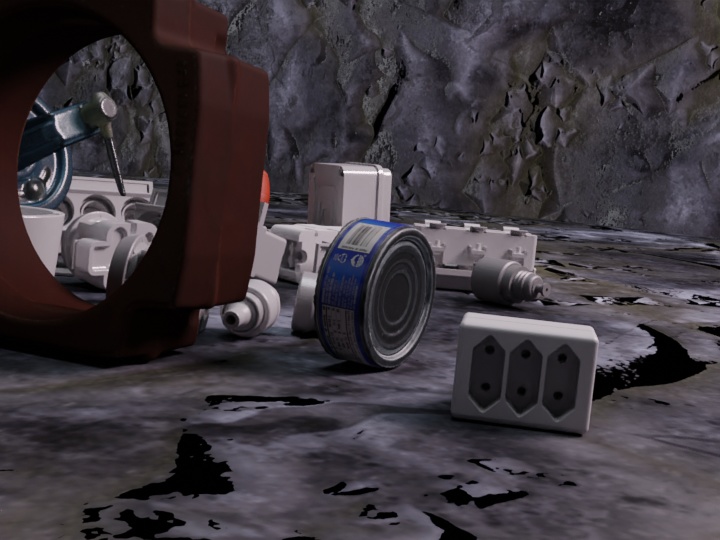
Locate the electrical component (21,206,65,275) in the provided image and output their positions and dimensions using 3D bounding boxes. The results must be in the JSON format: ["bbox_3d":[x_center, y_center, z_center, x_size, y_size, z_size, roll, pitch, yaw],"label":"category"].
[{"bbox_3d":[-0.267,-0.014,0.762,0.108,0.060,0.108,5,6,-1],"label":"electrical component"}]

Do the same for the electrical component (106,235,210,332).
[{"bbox_3d":[-0.126,0.009,0.683,0.057,0.058,0.078,10,6,3],"label":"electrical component"}]

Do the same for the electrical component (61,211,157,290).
[{"bbox_3d":[-0.198,-0.015,0.850,0.057,0.058,0.078,14,12,39],"label":"electrical component"}]

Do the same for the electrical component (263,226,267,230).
[{"bbox_3d":[-0.109,-0.016,0.977,0.076,0.047,0.083,9,7,29],"label":"electrical component"}]

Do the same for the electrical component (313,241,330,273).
[{"bbox_3d":[0.000,0.000,0.956,0.081,0.042,0.064,0,11,-38],"label":"electrical component"}]

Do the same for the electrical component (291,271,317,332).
[{"bbox_3d":[-0.020,0.025,0.722,0.046,0.040,0.040,11,6,-1],"label":"electrical component"}]

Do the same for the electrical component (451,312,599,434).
[{"bbox_3d":[0.083,0.048,0.546,0.066,0.047,0.077,6,6,8],"label":"electrical component"}]

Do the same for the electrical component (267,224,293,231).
[{"bbox_3d":[-0.078,-0.022,1.082,0.079,0.043,0.077,2,7,-30],"label":"electrical component"}]

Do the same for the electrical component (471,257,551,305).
[{"bbox_3d":[0.135,0.012,0.961,0.040,0.040,0.078,-1,9,-44],"label":"electrical component"}]

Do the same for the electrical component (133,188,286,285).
[{"bbox_3d":[-0.127,-0.020,0.893,0.121,0.078,0.063,9,-9,32],"label":"electrical component"}]

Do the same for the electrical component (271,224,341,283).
[{"bbox_3d":[-0.039,-0.016,1.021,0.089,0.050,0.056,0,8,-39],"label":"electrical component"}]

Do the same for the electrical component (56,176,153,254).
[{"bbox_3d":[-0.270,-0.050,1.075,0.121,0.078,0.063,2,-15,-28],"label":"electrical component"}]

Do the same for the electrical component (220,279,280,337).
[{"bbox_3d":[-0.073,0.026,0.680,0.035,0.035,0.061,6,9,10],"label":"electrical component"}]

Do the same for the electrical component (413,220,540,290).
[{"bbox_3d":[0.111,-0.013,1.068,0.121,0.063,0.078,5,6,-5],"label":"electrical component"}]

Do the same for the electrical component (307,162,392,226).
[{"bbox_3d":[-0.012,-0.054,1.108,0.057,0.113,0.078,-2,9,-30],"label":"electrical component"}]
